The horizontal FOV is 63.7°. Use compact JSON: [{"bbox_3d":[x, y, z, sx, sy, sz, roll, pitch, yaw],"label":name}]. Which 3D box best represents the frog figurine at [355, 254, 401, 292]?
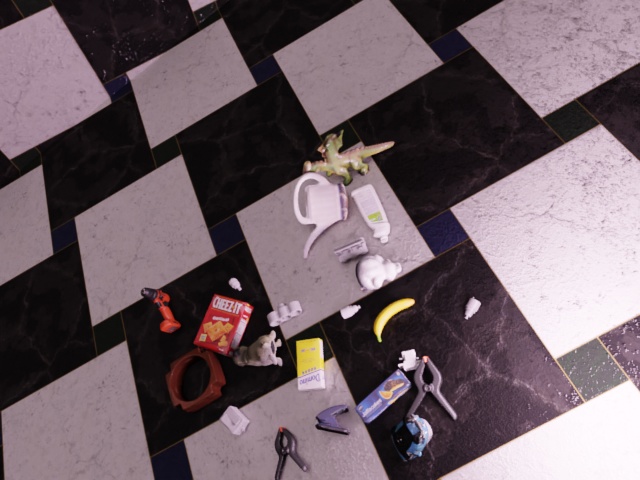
[{"bbox_3d":[0.217,0.117,1.916,0.158,0.120,0.141,-12,41,28],"label":"frog figurine"}]

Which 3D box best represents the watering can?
[{"bbox_3d":[0.006,-0.106,2.104,0.224,0.104,0.347,-5,93,-4],"label":"watering can"}]

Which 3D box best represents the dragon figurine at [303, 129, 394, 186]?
[{"bbox_3d":[0.103,-0.361,2.137,0.409,0.238,0.124,-35,53,3],"label":"dragon figurine"}]
